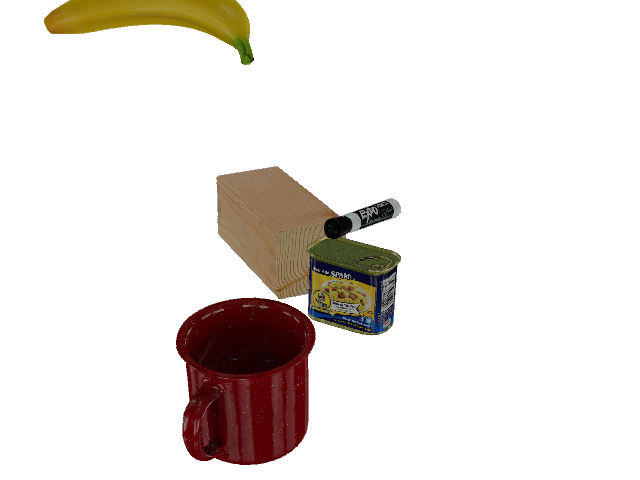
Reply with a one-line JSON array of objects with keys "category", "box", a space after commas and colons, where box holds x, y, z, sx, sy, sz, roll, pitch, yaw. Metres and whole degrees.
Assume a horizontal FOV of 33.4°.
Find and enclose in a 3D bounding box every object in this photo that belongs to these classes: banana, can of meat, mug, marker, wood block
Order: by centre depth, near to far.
[{"category": "mug", "box": [-0.055, 0.103, 0.720, 0.093, 0.081, 0.117, 13, 33, 23]}, {"category": "banana", "box": [-0.142, -0.197, 0.928, 0.198, 0.037, 0.069, 10, 47, 16]}, {"category": "marker", "box": [0.038, -0.020, 0.967, 0.020, 0.020, 0.120, 0, 11, 31]}, {"category": "can of meat", "box": [0.035, 0.051, 1.181, 0.102, 0.084, 0.057, 15, 28, 26]}, {"category": "wood block", "box": [-0.053, -0.015, 1.337, 0.090, 0.090, 0.206, -10, 26, -23]}]
